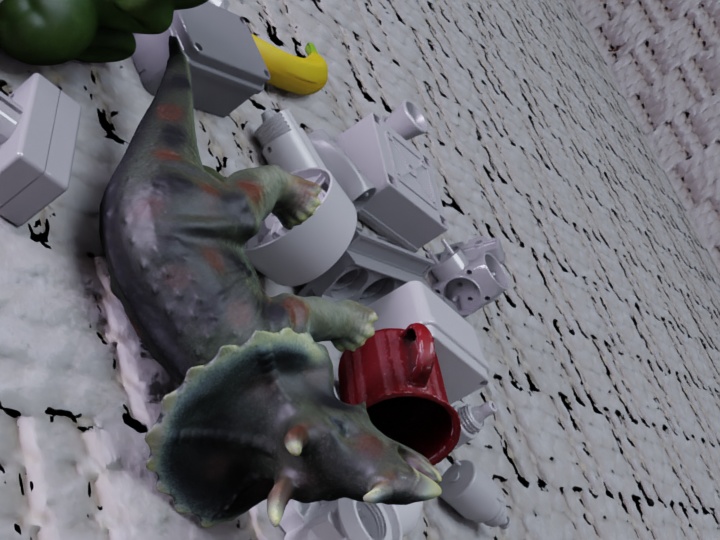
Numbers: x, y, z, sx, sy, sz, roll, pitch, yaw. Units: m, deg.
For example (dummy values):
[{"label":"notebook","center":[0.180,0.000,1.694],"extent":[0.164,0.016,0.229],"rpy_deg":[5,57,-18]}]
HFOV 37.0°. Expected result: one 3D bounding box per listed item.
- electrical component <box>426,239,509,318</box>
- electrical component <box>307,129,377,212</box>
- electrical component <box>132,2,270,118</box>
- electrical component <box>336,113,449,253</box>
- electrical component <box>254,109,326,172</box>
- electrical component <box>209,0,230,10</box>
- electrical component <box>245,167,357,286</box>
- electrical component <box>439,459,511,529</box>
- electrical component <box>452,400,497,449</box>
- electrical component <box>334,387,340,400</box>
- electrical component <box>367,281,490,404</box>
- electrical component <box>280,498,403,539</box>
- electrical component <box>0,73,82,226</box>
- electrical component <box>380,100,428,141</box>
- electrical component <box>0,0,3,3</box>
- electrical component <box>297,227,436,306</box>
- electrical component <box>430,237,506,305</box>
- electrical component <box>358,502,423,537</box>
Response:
[{"label":"electrical component","center":[0.099,0.005,1.100],"extent":[0.079,0.077,0.044],"rpy_deg":[55,25,-4]},{"label":"electrical component","center":[-0.022,-0.088,1.026],"extent":[0.077,0.043,0.079],"rpy_deg":[49,4,12]},{"label":"electrical component","center":[-0.138,-0.185,0.915],"extent":[0.113,0.057,0.078],"rpy_deg":[8,53,-59]},{"label":"electrical component","center":[0.032,-0.089,1.117],"extent":[0.109,0.056,0.108],"rpy_deg":[34,33,-41]},{"label":"electrical component","center":[-0.066,-0.109,0.973],"extent":[0.081,0.043,0.043],"rpy_deg":[59,24,4]},{"label":"electrical component","center":[-0.153,-0.250,0.983],"extent":[0.062,0.043,0.043],"rpy_deg":[42,28,-27]},{"label":"electrical component","center":[-0.054,-0.037,0.847],"extent":[0.064,0.099,0.099],"rpy_deg":[45,26,-38]},{"label":"electrical component","center":[0.101,0.195,0.917],"extent":[0.078,0.040,0.040],"rpy_deg":[44,27,-25]},{"label":"electrical component","center":[0.093,0.134,0.952],"extent":[0.035,0.061,0.035],"rpy_deg":[42,28,-29]},{"label":"electrical component","center":[-0.036,0.088,0.799],"extent":[0.035,0.035,0.061],"rpy_deg":[24,37,-50]},{"label":"electrical component","center":[0.052,0.070,0.923],"extent":[0.113,0.078,0.057],"rpy_deg":[39,27,-45]},{"label":"electrical component","center":[-0.009,0.175,0.716],"extent":[0.078,0.057,0.058],"rpy_deg":[53,24,-9]},{"label":"electrical component","center":[-0.218,-0.085,0.655],"extent":[0.076,0.047,0.083],"rpy_deg":[39,30,-36]},{"label":"electrical component","center":[0.043,-0.161,1.224],"extent":[0.045,0.055,0.045],"rpy_deg":[42,28,-29]},{"label":"electrical component","center":[-0.258,-0.212,0.663],"extent":[0.056,0.109,0.108],"rpy_deg":[15,47,-60]},{"label":"electrical component","center":[0.000,0.000,0.930],"extent":[0.121,0.078,0.063],"rpy_deg":[19,29,-54]},{"label":"electrical component","center":[0.121,0.004,1.154],"extent":[0.058,0.078,0.057],"rpy_deg":[-72,143,-61]},{"label":"electrical component","center":[0.025,0.178,0.796],"extent":[0.078,0.040,0.040],"rpy_deg":[0,60,-61]}]
